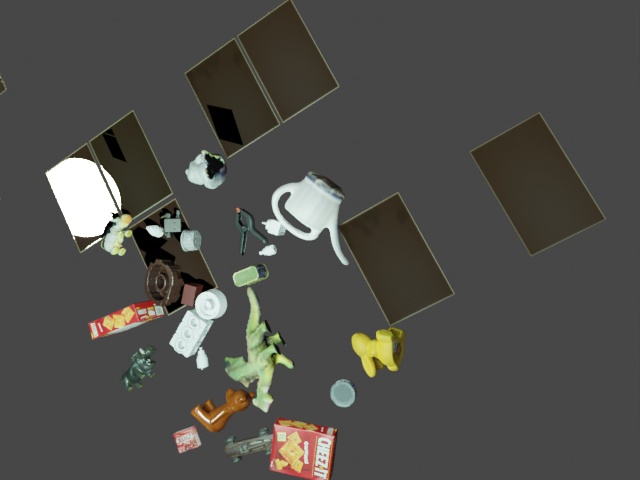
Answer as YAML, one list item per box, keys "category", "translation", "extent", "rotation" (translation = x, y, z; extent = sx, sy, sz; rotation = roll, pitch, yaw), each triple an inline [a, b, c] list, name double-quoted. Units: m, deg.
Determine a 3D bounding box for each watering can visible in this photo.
- category: "watering can"
  translation: [0.005, -0.088, 1.747]
  extent: [0.348, 0.104, 0.223]
  rotation: [36, 99, 1]

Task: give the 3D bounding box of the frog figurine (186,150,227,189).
- category: "frog figurine"
  translation: [-0.416, -0.248, 1.888]
  extent: [0.157, 0.124, 0.137]
  rotation: [-29, 91, 51]

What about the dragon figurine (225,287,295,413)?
- category: "dragon figurine"
  translation: [-0.242, 0.394, 1.797]
  extent: [0.241, 0.121, 0.417]
  rotation: [-35, 63, 11]
